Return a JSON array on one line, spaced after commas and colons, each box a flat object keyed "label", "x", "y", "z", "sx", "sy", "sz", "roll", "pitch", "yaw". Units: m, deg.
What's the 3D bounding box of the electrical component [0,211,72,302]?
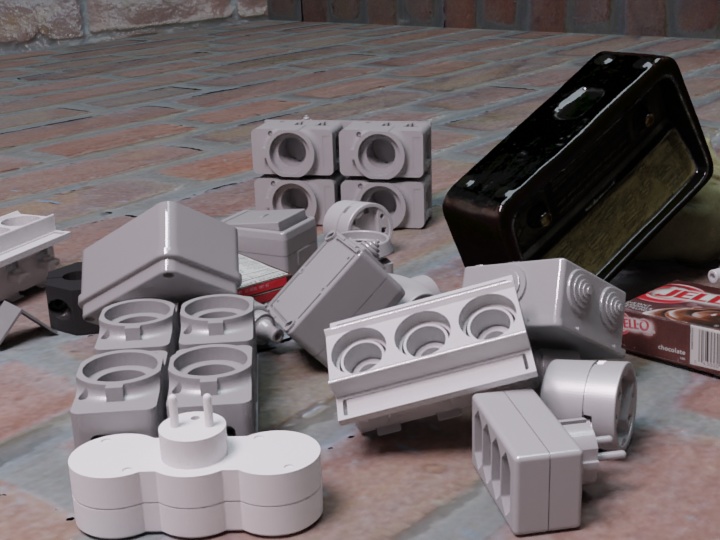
[{"label": "electrical component", "x": -0.327, "y": -0.006, "z": 0.960, "sx": 0.079, "sy": 0.063, "sz": 0.121, "roll": 6, "pitch": 20, "yaw": 23}]

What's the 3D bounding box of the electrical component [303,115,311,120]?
[{"label": "electrical component", "x": -0.064, "y": -0.133, "z": 1.268, "sx": 0.062, "sy": 0.096, "sz": 0.061, "roll": 4, "pitch": 19, "yaw": 20}]

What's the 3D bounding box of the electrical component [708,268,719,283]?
[{"label": "electrical component", "x": 0.327, "y": 0.000, "z": 0.924, "sx": 0.061, "sy": 0.035, "sz": 0.035, "roll": -12, "pitch": 21, "yaw": -22}]

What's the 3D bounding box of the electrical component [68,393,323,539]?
[{"label": "electrical component", "x": -0.091, "y": 0.102, "z": 0.590, "sx": 0.138, "sy": 0.073, "sz": 0.052, "roll": -1, "pitch": 18, "yaw": 2}]

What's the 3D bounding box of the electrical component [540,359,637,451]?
[{"label": "electrical component", "x": 0.140, "y": 0.082, "z": 0.661, "sx": 0.047, "sy": 0.055, "sz": 0.055, "roll": 4, "pitch": 19, "yaw": 28}]

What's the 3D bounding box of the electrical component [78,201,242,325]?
[{"label": "electrical component", "x": -0.153, "y": 0.004, "z": 0.819, "sx": 0.113, "sy": 0.057, "sz": 0.078, "roll": -26, "pitch": -33, "yaw": 35}]

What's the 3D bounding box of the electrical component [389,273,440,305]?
[{"label": "electrical component", "x": 0.038, "y": 0.026, "z": 0.854, "sx": 0.079, "sy": 0.044, "sz": 0.077, "roll": -15, "pitch": 22, "yaw": -36}]

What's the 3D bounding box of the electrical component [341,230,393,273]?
[{"label": "electrical component", "x": 0.000, "y": 0.000, "z": 0.918, "sx": 0.058, "sy": 0.057, "sz": 0.078, "roll": -7, "pitch": 19, "yaw": -17}]

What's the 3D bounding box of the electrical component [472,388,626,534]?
[{"label": "electrical component", "x": 0.111, "y": 0.104, "z": 0.606, "sx": 0.076, "sy": 0.047, "sz": 0.083, "roll": -5, "pitch": 18, "yaw": -9}]

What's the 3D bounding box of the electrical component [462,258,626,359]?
[{"label": "electrical component", "x": 0.126, "y": 0.028, "z": 0.743, "sx": 0.100, "sy": 0.048, "sz": 0.100, "roll": -6, "pitch": -21, "yaw": 43}]

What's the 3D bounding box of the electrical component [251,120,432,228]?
[{"label": "electrical component", "x": -0.019, "y": -0.104, "z": 1.159, "sx": 0.186, "sy": 0.105, "sz": 0.060, "roll": 2, "pitch": 18, "yaw": 13}]

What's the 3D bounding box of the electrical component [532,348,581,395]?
[{"label": "electrical component", "x": 0.117, "y": 0.069, "z": 0.723, "sx": 0.065, "sy": 0.044, "sz": 0.044, "roll": 3, "pitch": 18, "yaw": 1}]

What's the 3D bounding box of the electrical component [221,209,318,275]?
[{"label": "electrical component", "x": -0.094, "y": -0.025, "z": 0.997, "sx": 0.096, "sy": 0.061, "sz": 0.062, "roll": 7, "pitch": 20, "yaw": 26}]

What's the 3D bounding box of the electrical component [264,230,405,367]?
[{"label": "electrical component", "x": -0.012, "y": 0.019, "z": 0.800, "sx": 0.096, "sy": 0.061, "sz": 0.062, "roll": -48, "pitch": 27, "yaw": -2}]

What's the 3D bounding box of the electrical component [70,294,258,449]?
[{"label": "electrical component", "x": -0.122, "y": 0.071, "z": 0.710, "sx": 0.105, "sy": 0.060, "sz": 0.186, "roll": -3, "pitch": 18, "yaw": -4}]

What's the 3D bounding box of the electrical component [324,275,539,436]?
[{"label": "electrical component", "x": 0.046, "y": 0.057, "z": 0.672, "sx": 0.121, "sy": 0.063, "sz": 0.078, "roll": -15, "pitch": 45, "yaw": 9}]

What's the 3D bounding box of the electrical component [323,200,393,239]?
[{"label": "electrical component", "x": -0.003, "y": -0.041, "z": 1.051, "sx": 0.055, "sy": 0.055, "sz": 0.047, "roll": -14, "pitch": 18, "yaw": -33}]

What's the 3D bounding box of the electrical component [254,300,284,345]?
[{"label": "electrical component", "x": -0.081, "y": 0.042, "z": 0.834, "sx": 0.035, "sy": 0.035, "sz": 0.061, "roll": -16, "pitch": 25, "yaw": -37}]
